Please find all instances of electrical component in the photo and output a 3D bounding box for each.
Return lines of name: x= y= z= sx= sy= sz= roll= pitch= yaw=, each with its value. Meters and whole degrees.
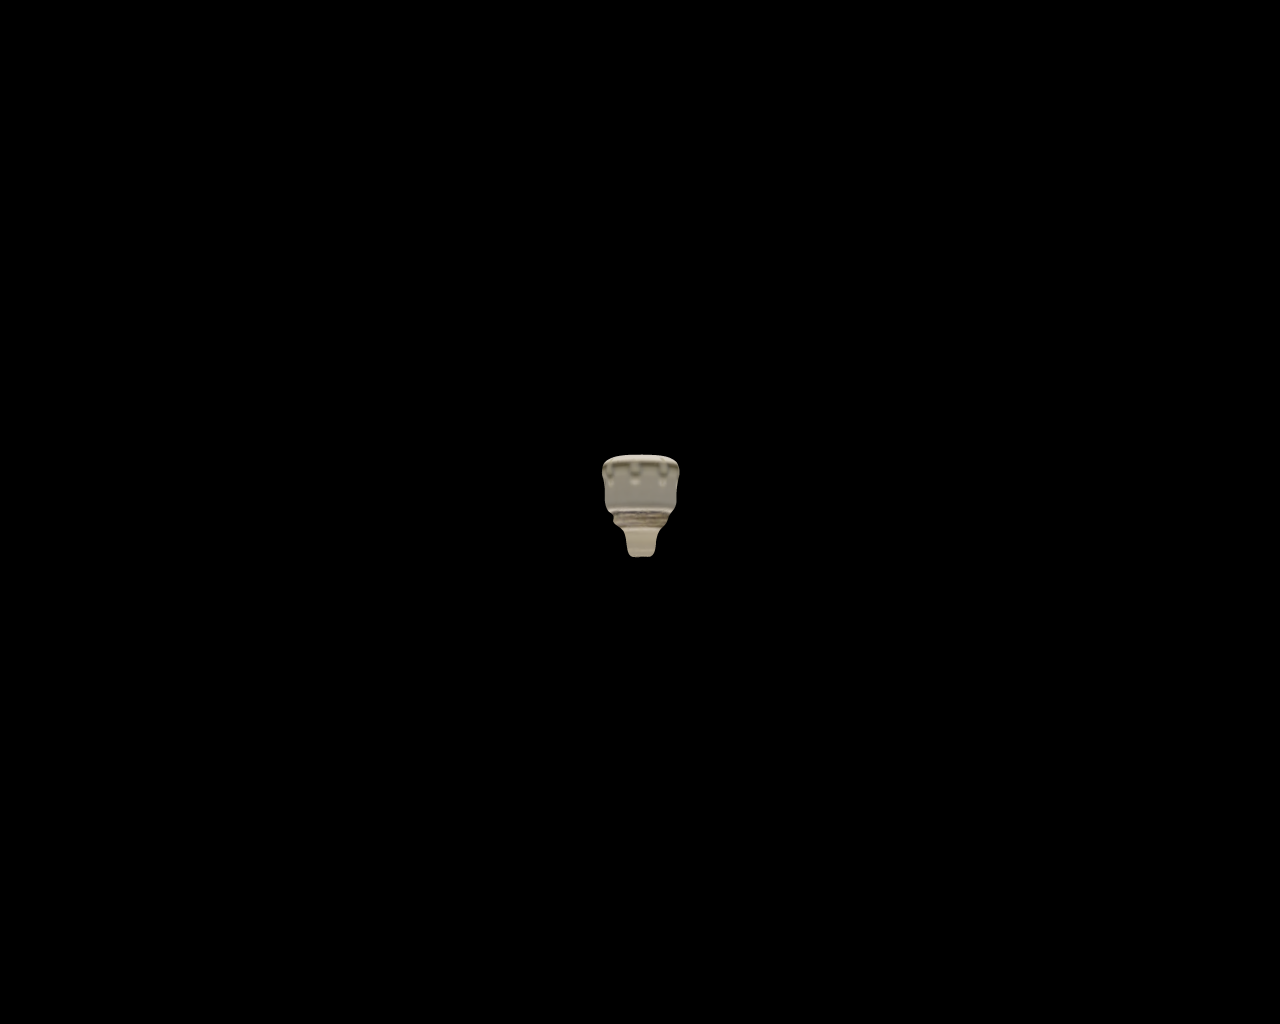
electrical component: x=0.001 y=-0.003 z=0.650 sx=0.048 sy=0.062 sz=0.048 roll=0 pitch=-3 yaw=0
